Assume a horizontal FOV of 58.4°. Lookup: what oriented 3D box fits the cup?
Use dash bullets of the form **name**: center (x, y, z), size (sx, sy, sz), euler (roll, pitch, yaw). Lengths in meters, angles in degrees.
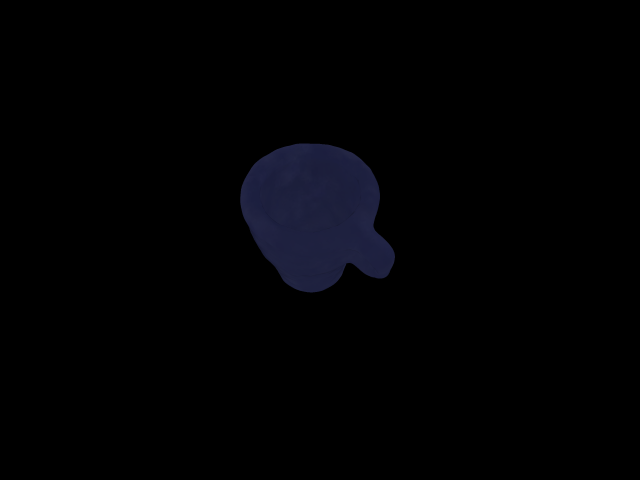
- **cup**: center (0.004, 0.001, 0.400), size (0.092, 0.095, 0.117), euler (-39, 62, -24)
